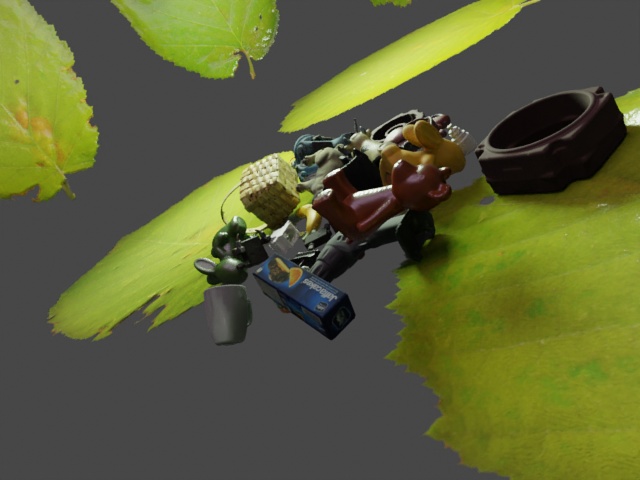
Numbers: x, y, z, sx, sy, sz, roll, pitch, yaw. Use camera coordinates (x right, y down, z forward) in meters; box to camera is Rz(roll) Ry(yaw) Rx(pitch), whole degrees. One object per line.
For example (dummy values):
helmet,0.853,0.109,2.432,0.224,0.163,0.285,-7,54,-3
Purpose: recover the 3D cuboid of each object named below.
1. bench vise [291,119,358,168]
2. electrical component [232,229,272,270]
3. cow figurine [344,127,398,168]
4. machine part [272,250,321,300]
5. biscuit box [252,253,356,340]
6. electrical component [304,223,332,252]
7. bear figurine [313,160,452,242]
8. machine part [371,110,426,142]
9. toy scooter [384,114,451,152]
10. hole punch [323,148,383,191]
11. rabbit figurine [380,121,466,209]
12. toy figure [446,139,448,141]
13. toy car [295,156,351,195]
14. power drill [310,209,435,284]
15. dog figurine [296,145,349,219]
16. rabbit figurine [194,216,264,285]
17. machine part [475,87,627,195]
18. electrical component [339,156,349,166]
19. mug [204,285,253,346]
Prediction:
bench vise,0.002,-0.251,1.573,0.223,0.128,0.241,-22,3,-35
electrical component,-0.159,0.020,1.253,0.102,0.078,0.045,-17,-14,-37
cow figurine,0.132,-0.206,1.305,0.085,0.127,0.195,-35,23,-11
machine part,-0.058,0.068,1.115,0.084,0.039,0.139,-2,36,45
biscuit box,-0.030,0.091,0.911,0.063,0.059,0.203,-41,41,-21
electrical component,-0.002,-0.004,1.209,0.063,0.021,0.094,-26,22,18
bear figurine,0.105,-0.080,0.864,0.196,0.132,0.120,-31,21,31
machine part,0.213,-0.285,1.458,0.179,0.056,0.179,-28,22,13
toy scooter,0.244,-0.250,1.313,0.184,0.075,0.135,-27,22,4
hole punch,0.083,-0.113,1.185,0.116,0.142,0.092,-40,-4,-38
rabbit figurine,0.210,-0.158,1.092,0.173,0.162,0.122,-19,6,-11
toy figure,0.222,-0.159,1.166,0.154,0.064,0.058,-37,58,6
toy car,0.015,-0.164,1.445,0.162,0.109,0.103,-11,54,24
power drill,0.095,0.010,0.977,0.207,0.086,0.232,-19,24,50
dog figurine,0.035,-0.142,1.293,0.191,0.121,0.172,-136,61,-66
rabbit figurine,-0.225,0.045,1.307,0.159,0.121,0.170,-23,37,10
machine part,0.384,-0.168,0.911,0.201,0.087,0.201,-42,22,-23
electrical component,0.096,-0.156,1.261,0.048,0.119,0.075,-37,19,-6
mug,-0.172,0.148,1.034,0.081,0.109,0.107,-15,70,26
